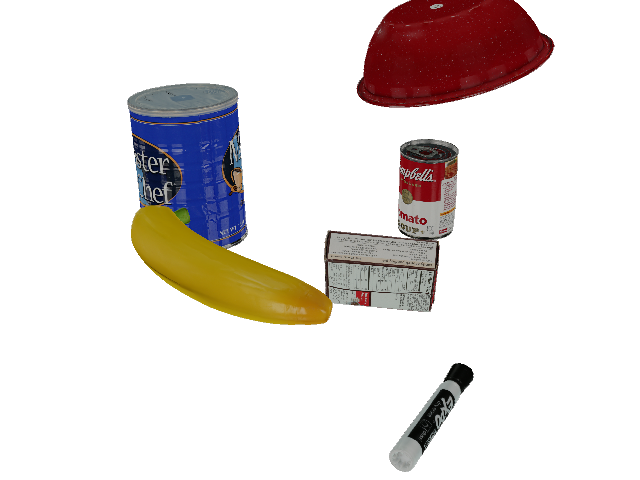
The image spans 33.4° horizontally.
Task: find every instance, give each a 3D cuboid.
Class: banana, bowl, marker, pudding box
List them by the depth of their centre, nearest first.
[{"bbox_3d":[-0.073,0.011,0.686,0.069,0.037,0.198,-16,29,-30],"label":"banana"},{"bbox_3d":[0.083,0.124,0.772,0.020,0.020,0.120,0,25,31],"label":"marker"},{"bbox_3d":[0.101,-0.163,0.853,0.162,0.055,0.162,-14,24,6],"label":"bowl"},{"bbox_3d":[0.060,0.032,1.072,0.113,0.039,0.090,4,-32,4],"label":"pudding box"}]

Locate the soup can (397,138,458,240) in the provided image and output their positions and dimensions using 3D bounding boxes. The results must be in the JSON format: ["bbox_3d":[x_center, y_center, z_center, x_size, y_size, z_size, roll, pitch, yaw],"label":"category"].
[{"bbox_3d":[0.125,-0.060,1.254,0.068,0.102,0.068,0,27,0],"label":"soup can"}]

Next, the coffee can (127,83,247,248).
[{"bbox_3d":[-0.125,-0.069,1.014,0.103,0.140,0.103,-2,21,1],"label":"coffee can"}]
